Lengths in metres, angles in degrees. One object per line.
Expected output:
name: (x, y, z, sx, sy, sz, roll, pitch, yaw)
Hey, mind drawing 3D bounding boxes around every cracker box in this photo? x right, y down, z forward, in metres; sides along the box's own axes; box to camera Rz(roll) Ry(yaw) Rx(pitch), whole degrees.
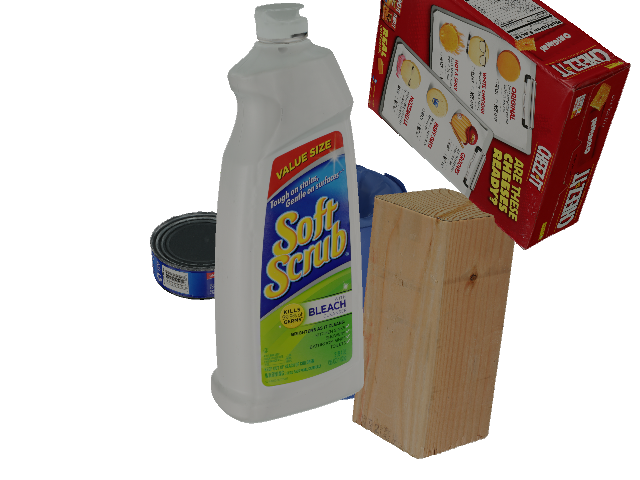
cracker box: (0.133, -0.124, 0.863, 0.072, 0.164, 0.214, -25, 53, -26)

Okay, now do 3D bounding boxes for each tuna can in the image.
tuna can: (-0.099, 0.012, 0.896, 0.086, 0.034, 0.086, 1, 34, -1)

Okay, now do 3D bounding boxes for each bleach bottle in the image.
bleach bottle: (-0.025, -0.018, 0.663, 0.102, 0.251, 0.068, -12, 22, -24)

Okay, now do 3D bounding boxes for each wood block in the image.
wood block: (0.097, 0.068, 0.916, 0.090, 0.206, 0.090, -8, 20, -39)

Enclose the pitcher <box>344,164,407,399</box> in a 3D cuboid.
pitcher: (0.013, 0.052, 1.120, 0.149, 0.243, 0.145, -9, 35, -14)
